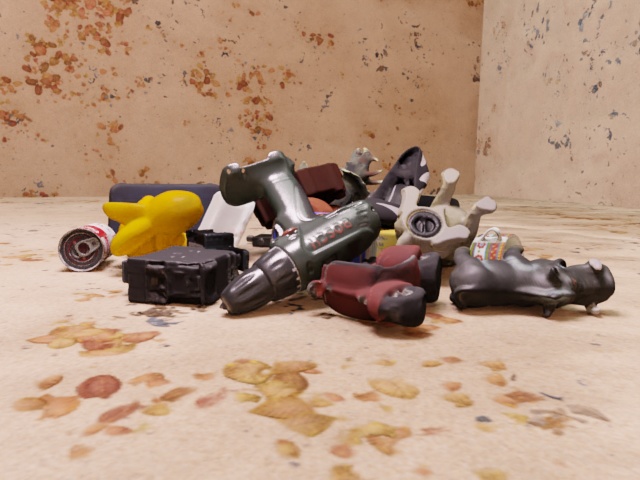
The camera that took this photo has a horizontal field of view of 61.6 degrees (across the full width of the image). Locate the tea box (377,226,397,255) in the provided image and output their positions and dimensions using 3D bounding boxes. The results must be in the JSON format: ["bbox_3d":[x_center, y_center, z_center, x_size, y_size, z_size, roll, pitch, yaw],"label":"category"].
[{"bbox_3d":[0.111,0.008,0.940,0.098,0.068,0.169,4,9,15],"label":"tea box"}]

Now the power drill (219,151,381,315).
[{"bbox_3d":[-0.055,-0.022,0.686,0.232,0.085,0.207,-23,45,-21],"label":"power drill"}]

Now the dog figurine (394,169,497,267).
[{"bbox_3d":[0.179,0.007,0.852,0.172,0.190,0.121,-23,58,-14],"label":"dog figurine"}]

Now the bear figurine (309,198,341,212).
[{"bbox_3d":[-0.001,-0.007,0.944,0.120,0.132,0.195,4,-6,17],"label":"bear figurine"}]

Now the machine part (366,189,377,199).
[{"bbox_3d":[0.152,-0.053,1.176,0.079,0.079,0.243,3,-13,18],"label":"machine part"}]

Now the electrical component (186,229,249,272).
[{"bbox_3d":[-0.150,0.025,0.774,0.048,0.074,0.119,-4,12,-35],"label":"electrical component"}]

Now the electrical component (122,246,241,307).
[{"bbox_3d":[-0.182,0.043,0.691,0.134,0.058,0.115,3,6,13],"label":"electrical component"}]

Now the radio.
[{"bbox_3d":[-0.295,-0.046,1.055,0.229,0.131,0.073,-3,10,-25],"label":"radio"}]

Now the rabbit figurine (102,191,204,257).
[{"bbox_3d":[-0.255,-0.032,0.843,0.162,0.122,0.173,-5,-13,-41],"label":"rabbit figurine"}]

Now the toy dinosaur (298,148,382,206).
[{"bbox_3d":[-0.002,-0.089,1.194,0.192,0.131,0.405,18,33,26],"label":"toy dinosaur"}]

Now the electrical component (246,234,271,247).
[{"bbox_3d":[-0.116,0.001,1.135,0.094,0.021,0.063,3,9,13],"label":"electrical component"}]

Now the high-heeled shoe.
[{"bbox_3d":[0.130,-0.100,0.943,0.086,0.145,0.248,6,7,30],"label":"high-heeled shoe"}]

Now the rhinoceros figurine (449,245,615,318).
[{"bbox_3d":[0.249,0.048,0.646,0.190,0.073,0.112,1,6,0],"label":"rhinoceros figurine"}]

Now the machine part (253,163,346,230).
[{"bbox_3d":[-0.037,-0.077,0.995,0.179,0.056,0.179,-24,-8,-4],"label":"machine part"}]

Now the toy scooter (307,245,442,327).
[{"bbox_3d":[0.065,0.050,0.621,0.135,0.075,0.184,3,13,21],"label":"toy scooter"}]

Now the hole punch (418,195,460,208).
[{"bbox_3d":[0.226,-0.020,1.108,0.142,0.116,0.092,10,-33,11],"label":"hole punch"}]
